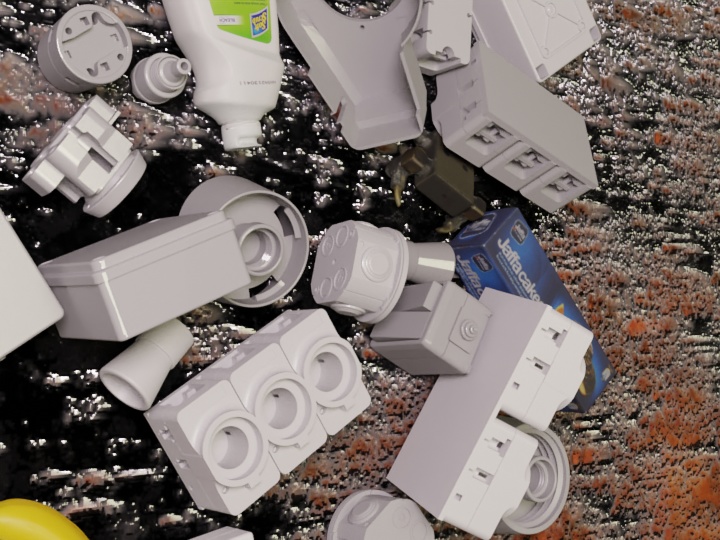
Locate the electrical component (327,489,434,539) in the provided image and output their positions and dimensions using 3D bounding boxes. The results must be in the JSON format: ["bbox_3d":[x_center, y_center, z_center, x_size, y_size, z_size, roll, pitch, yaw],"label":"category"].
[{"bbox_3d":[0.017,0.222,0.884,0.080,0.051,0.080,3,84,-36],"label":"electrical component"}]

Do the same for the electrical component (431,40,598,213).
[{"bbox_3d":[0.140,-0.125,0.980,0.150,0.062,0.089,27,45,-34],"label":"electrical component"}]

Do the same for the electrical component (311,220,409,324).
[{"bbox_3d":[0.000,0.000,0.873,0.051,0.080,0.080,17,76,-28],"label":"electrical component"}]

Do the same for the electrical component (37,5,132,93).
[{"bbox_3d":[-0.197,-0.154,0.761,0.055,0.047,0.055,4,84,-36],"label":"electrical component"}]

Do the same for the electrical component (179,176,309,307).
[{"bbox_3d":[-0.091,-0.021,0.833,0.099,0.064,0.099,-7,103,-32],"label":"electrical component"}]

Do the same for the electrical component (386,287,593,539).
[{"bbox_3d":[0.109,0.116,0.891,0.060,0.105,0.186,30,86,-22],"label":"electrical component"}]

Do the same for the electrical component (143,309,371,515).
[{"bbox_3d":[-0.073,0.105,0.821,0.150,0.062,0.089,-36,107,-33],"label":"electrical component"}]

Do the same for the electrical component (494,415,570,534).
[{"bbox_3d":[0.143,0.187,0.973,0.108,0.060,0.108,4,84,-36],"label":"electrical component"}]

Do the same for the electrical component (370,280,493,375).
[{"bbox_3d":[0.060,0.047,0.902,0.061,0.096,0.061,35,67,-25],"label":"electrical component"}]

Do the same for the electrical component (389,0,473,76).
[{"bbox_3d":[0.062,-0.223,0.951,0.050,0.056,0.089,9,81,-35],"label":"electrical component"}]

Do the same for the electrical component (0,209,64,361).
[{"bbox_3d":[-0.258,0.017,0.701,0.100,0.048,0.099,-38,108,-32],"label":"electrical component"}]

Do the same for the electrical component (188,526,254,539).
[{"bbox_3d":[-0.101,0.222,0.781,0.066,0.077,0.047,-12,93,-36],"label":"electrical component"}]

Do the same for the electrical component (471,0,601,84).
[{"bbox_3d":[0.163,-0.241,1.026,0.109,0.056,0.108,-38,108,-32],"label":"electrical component"}]

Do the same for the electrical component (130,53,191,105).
[{"bbox_3d":[-0.143,-0.143,0.790,0.035,0.061,0.035,4,84,-36],"label":"electrical component"}]

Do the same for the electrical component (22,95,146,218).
[{"bbox_3d":[-0.188,-0.074,0.755,0.057,0.058,0.078,43,63,-23],"label":"electrical component"}]

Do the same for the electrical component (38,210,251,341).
[{"bbox_3d":[-0.151,0.004,0.744,0.109,0.109,0.056,-26,104,-35],"label":"electrical component"}]

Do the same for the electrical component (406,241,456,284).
[{"bbox_3d":[0.044,-0.007,0.930,0.065,0.044,0.044,10,80,-31],"label":"electrical component"}]

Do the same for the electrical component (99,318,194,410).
[{"bbox_3d":[-0.152,0.063,0.781,0.044,0.044,0.065,51,55,-22],"label":"electrical component"}]
